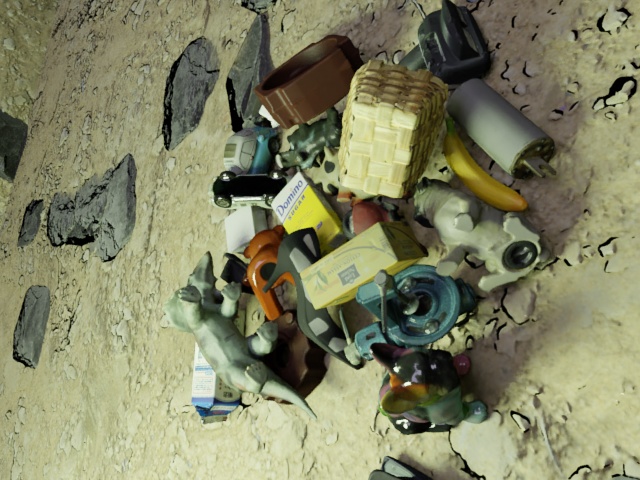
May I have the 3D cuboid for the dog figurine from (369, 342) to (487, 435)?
[{"bbox_3d":[0.122,0.203,0.741,0.192,0.219,0.108,-26,57,34],"label":"dog figurine"}]

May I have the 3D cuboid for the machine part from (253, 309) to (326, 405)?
[{"bbox_3d":[-0.067,0.220,1.021,0.179,0.056,0.179,-14,69,40],"label":"machine part"}]

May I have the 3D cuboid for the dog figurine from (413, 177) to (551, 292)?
[{"bbox_3d":[0.236,-0.027,0.811,0.191,0.172,0.121,-89,23,-61],"label":"dog figurine"}]

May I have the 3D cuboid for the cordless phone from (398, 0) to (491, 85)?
[{"bbox_3d":[0.196,-0.310,0.947,0.184,0.088,0.146,-37,54,42],"label":"cordless phone"}]

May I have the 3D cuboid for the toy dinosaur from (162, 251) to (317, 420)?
[{"bbox_3d":[-0.164,0.197,0.997,0.405,0.131,0.192,53,149,19],"label":"toy dinosaur"}]

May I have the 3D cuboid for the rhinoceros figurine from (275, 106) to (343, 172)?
[{"bbox_3d":[-0.013,-0.199,1.099,0.190,0.073,0.112,-20,71,36],"label":"rhinoceros figurine"}]

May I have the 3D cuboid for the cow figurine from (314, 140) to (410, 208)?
[{"bbox_3d":[0.069,-0.126,0.986,0.195,0.085,0.127,-8,70,37],"label":"cow figurine"}]

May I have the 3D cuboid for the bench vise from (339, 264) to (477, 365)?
[{"bbox_3d":[0.109,0.104,0.783,0.224,0.240,0.129,-20,59,19],"label":"bench vise"}]

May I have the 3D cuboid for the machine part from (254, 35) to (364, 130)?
[{"bbox_3d":[-0.021,-0.312,1.061,0.201,0.087,0.201,-37,27,0],"label":"machine part"}]

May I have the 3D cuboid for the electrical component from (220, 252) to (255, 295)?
[{"bbox_3d":[-0.173,0.071,1.152,0.119,0.074,0.047,30,97,40],"label":"electrical component"}]

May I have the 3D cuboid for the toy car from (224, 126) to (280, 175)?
[{"bbox_3d":[-0.168,-0.190,1.213,0.109,0.103,0.161,12,83,45],"label":"toy car"}]

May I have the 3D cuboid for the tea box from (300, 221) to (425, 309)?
[{"bbox_3d":[0.065,0.039,0.838,0.169,0.098,0.068,-36,72,33],"label":"tea box"}]

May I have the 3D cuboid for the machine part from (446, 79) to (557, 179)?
[{"bbox_3d":[0.272,-0.172,0.821,0.079,0.079,0.243,-48,49,21],"label":"machine part"}]

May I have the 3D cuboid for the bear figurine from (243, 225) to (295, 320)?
[{"bbox_3d":[-0.090,0.052,1.060,0.120,0.132,0.196,-35,12,1],"label":"bear figurine"}]

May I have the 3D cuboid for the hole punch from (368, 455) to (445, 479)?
[{"bbox_3d":[0.120,0.392,0.786,0.116,0.092,0.142,19,86,15],"label":"hole punch"}]

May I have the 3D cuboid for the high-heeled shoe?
[{"bbox_3d":[0.014,0.099,0.936,0.145,0.248,0.086,-48,5,-12],"label":"high-heeled shoe"}]

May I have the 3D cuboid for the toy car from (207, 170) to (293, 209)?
[{"bbox_3d":[-0.144,-0.105,1.146,0.202,0.056,0.073,0,65,14],"label":"toy car"}]

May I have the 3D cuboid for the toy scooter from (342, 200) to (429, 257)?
[{"bbox_3d":[0.114,0.005,0.911,0.135,0.075,0.184,-27,63,34],"label":"toy scooter"}]

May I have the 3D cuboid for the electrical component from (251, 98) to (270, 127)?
[{"bbox_3d":[-0.129,-0.313,1.255,0.078,0.045,0.102,22,92,43],"label":"electrical component"}]
